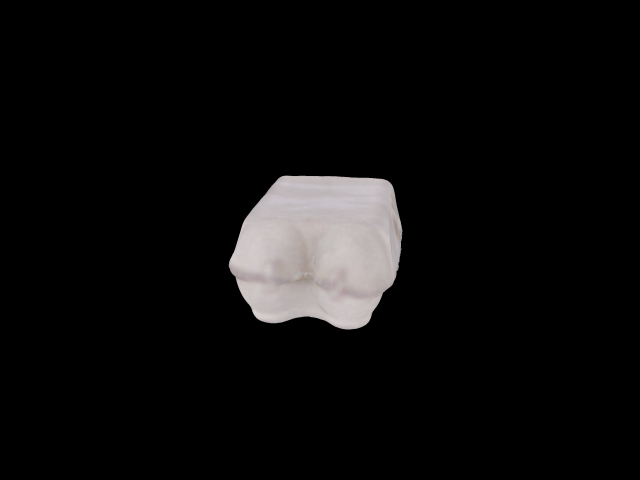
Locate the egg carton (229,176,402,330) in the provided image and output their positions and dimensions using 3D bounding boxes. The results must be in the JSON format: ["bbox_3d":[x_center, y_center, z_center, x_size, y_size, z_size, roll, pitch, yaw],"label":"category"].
[{"bbox_3d":[0.004,0.001,0.400,0.107,0.069,0.150,3,22,7],"label":"egg carton"}]
